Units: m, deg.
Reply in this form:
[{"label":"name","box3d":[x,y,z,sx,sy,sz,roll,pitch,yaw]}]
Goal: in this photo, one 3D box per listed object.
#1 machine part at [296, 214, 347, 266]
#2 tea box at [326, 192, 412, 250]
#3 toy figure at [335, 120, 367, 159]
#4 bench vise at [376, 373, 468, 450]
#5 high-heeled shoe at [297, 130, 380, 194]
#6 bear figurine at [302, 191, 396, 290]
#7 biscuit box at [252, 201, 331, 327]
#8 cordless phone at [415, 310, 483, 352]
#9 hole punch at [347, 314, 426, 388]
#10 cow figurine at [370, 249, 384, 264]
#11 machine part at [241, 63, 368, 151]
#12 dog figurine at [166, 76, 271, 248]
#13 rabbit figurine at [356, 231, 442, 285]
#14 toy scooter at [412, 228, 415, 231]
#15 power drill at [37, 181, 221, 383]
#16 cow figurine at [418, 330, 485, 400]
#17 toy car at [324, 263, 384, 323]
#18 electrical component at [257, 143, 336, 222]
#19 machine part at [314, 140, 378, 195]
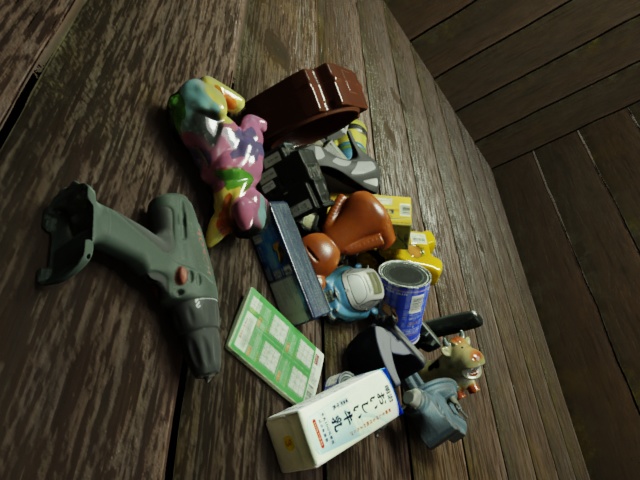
[{"label":"machine part","box3d":[-0.002,-0.003,1.026,0.138,0.039,0.084,50,21,-24]},{"label":"tea box","box3d":[0.098,-0.040,1.087,0.098,0.170,0.068,-77,170,-50]},{"label":"toy figure","box3d":[0.076,-0.216,1.295,0.082,0.089,0.180,51,26,-39]},{"label":"bench vise","box3d":[0.192,0.293,1.045,0.223,0.129,0.241,26,24,-39]},{"label":"high-heeled shoe","box3d":[0.011,-0.121,1.051,0.249,0.086,0.145,-26,103,-27]},{"label":"bear figurine","box3d":[0.034,0.006,0.955,0.120,0.196,0.132,45,-7,16]},{"label":"biscuit box","box3d":[-0.054,0.037,0.867,0.063,0.059,0.202,-8,75,-61]},{"label":"cordless phone","box3d":[0.244,0.172,1.158,0.146,0.184,0.089,49,35,-29]},{"label":"hole punch","box3d":[0.101,0.210,0.933,0.092,0.142,0.116,-33,77,-38]},{"label":"cow figurine","box3d":[0.141,0.024,1.236,0.167,0.068,0.098,37,43,-42]},{"label":"machine part","box3d":[-0.025,-0.238,1.000,0.201,0.202,0.087,-19,89,-64]},{"label":"dog figurine","box3d":[-0.144,-0.102,0.775,0.191,0.108,0.219,36,40,-45]},{"label":"rabbit figurine","box3d":[0.163,0.071,1.155,0.162,0.173,0.122,-4,56,-17]},{"label":"toy scooter","box3d":[0.213,0.013,1.365,0.135,0.075,0.184,41,32,-41]},{"label":"power drill","box3d":[-0.193,0.035,0.593,0.207,0.086,0.232,23,46,-48]},{"label":"cow figurine","box3d":[0.278,0.272,1.138,0.085,0.195,0.127,-16,73,-30]},{"label":"toy car","box3d":[0.062,0.091,0.987,0.161,0.103,0.109,7,61,-62]},{"label":"electrical component","box3d":[-0.052,-0.096,0.925,0.058,0.115,0.134,-18,85,-65]},{"label":"machine part","box3d":[0.048,-0.128,1.155,0.243,0.079,0.079,47,30,-14]}]
